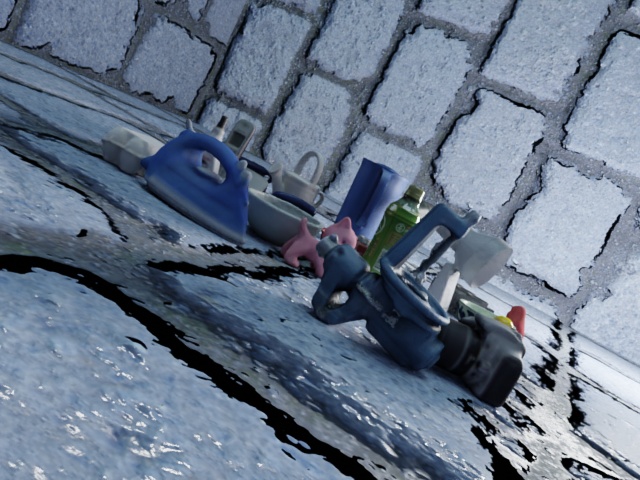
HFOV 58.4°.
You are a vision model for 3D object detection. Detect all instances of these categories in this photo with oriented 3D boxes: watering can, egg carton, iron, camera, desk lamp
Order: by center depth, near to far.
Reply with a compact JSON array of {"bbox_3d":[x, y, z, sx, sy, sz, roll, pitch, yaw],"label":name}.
[{"bbox_3d":[0.208,0.147,0.817,0.137,0.101,0.143,26,8,-6],"label":"camera"},{"bbox_3d":[-0.189,-0.108,0.995,0.257,0.141,0.119,32,9,30],"label":"iron"},{"bbox_3d":[-0.343,-0.164,1.108,0.107,0.069,0.151,30,8,21],"label":"egg carton"},{"bbox_3d":[0.292,0.056,1.275,0.202,0.213,0.118,32,9,32],"label":"desk lamp"},{"bbox_3d":[-0.054,-0.138,1.448,0.100,0.194,0.173,31,9,29],"label":"watering can"}]

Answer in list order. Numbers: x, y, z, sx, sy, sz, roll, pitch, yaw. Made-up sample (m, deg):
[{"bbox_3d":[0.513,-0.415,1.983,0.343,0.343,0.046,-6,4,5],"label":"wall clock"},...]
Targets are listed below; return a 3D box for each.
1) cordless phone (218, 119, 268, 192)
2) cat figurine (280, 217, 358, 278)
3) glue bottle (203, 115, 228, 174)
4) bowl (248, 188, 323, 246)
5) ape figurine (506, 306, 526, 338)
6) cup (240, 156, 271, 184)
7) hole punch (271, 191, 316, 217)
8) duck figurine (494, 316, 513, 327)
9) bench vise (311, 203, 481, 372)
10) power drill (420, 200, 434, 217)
[{"bbox_3d":[-0.176,-0.176,1.318,0.147,0.185,0.094,29,8,12],"label":"cordless phone"},{"bbox_3d":[0.009,0.004,1.019,0.128,0.118,0.067,24,8,-23],"label":"cat figurine"},{"bbox_3d":[-0.238,-0.185,1.215,0.078,0.173,0.037,27,8,-1],"label":"glue bottle"},{"bbox_3d":[-0.081,-0.033,1.112,0.167,0.075,0.167,27,8,-4],"label":"bowl"},{"bbox_3d":[0.455,0.196,1.352,0.078,0.092,0.076,21,10,-39],"label":"ape figurine"},{"bbox_3d":[-0.186,-0.157,1.491,0.118,0.095,0.091,25,8,-13],"label":"cup"},{"bbox_3d":[-0.074,-0.059,1.248,0.109,0.091,0.101,25,8,-16],"label":"hole punch"},{"bbox_3d":[0.319,0.178,1.039,0.077,0.086,0.105,30,8,22],"label":"duck figurine"},{"bbox_3d":[0.097,0.034,0.741,0.207,0.220,0.121,27,8,-1],"label":"bench vise"},{"bbox_3d":[0.197,-0.007,1.387,0.075,0.208,0.230,31,9,26],"label":"power drill"}]
